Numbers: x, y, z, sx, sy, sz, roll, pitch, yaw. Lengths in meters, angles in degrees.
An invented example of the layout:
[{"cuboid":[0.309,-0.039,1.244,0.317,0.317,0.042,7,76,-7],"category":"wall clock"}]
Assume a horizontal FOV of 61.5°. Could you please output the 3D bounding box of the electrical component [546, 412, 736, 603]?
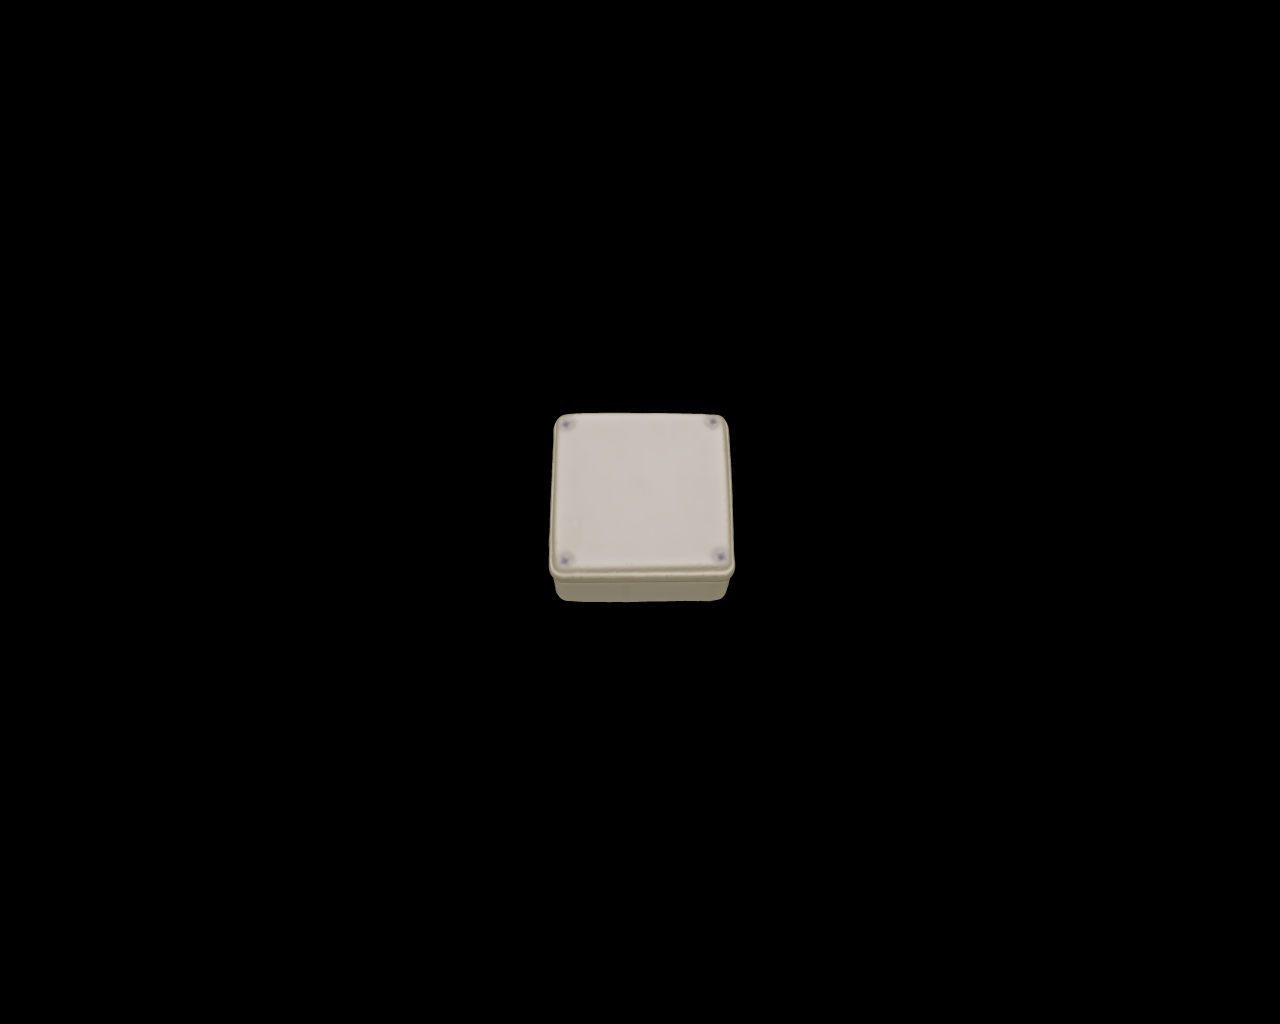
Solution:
[{"cuboid":[0.001,-0.003,0.650,0.109,0.109,0.056,0,-25,0],"category":"electrical component"}]
